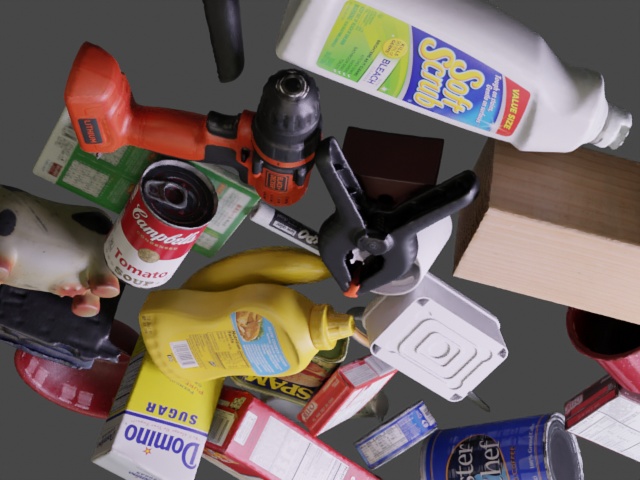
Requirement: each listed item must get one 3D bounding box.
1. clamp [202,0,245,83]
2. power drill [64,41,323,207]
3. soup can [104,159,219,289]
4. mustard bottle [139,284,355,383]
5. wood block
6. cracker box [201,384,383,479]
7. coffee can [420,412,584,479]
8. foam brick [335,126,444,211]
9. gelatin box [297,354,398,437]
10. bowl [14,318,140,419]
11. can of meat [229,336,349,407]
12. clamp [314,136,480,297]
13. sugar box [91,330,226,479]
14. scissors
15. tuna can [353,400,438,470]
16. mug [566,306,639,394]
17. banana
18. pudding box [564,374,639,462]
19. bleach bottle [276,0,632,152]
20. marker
[{"bbox_3d":[-0.092,-0.201,0.706,0.164,0.036,0.210,24,143,-15],"label":"clamp"},{"bbox_3d":[-0.091,-0.090,0.794,0.187,0.057,0.184,16,159,1],"label":"power drill"},{"bbox_3d":[-0.136,-0.012,0.899,0.068,0.068,0.102,25,138,-15],"label":"soup can"},{"bbox_3d":[-0.061,0.083,0.964,0.192,0.058,0.096,-5,126,20],"label":"mustard bottle"},{"bbox_3d":[0.216,-0.005,0.818,0.206,0.090,0.091,14,141,-3],"label":"wood block"},{"bbox_3d":[-0.055,0.229,1.146,0.213,0.072,0.164,38,160,-31],"label":"cracker box"},{"bbox_3d":[0.189,0.239,1.108,0.141,0.102,0.102,-15,134,30],"label":"coffee can"},{"bbox_3d":[0.054,-0.049,0.838,0.078,0.051,0.053,8,141,6],"label":"foam brick"},{"bbox_3d":[0.027,0.149,1.047,0.030,0.089,0.073,48,119,18],"label":"gelatin box"},{"bbox_3d":[-0.236,0.126,1.127,0.162,0.055,0.162,8,141,6],"label":"bowl"},{"bbox_3d":[-0.030,0.111,1.052,0.102,0.057,0.084,19,139,-8],"label":"can of meat"},{"bbox_3d":[0.052,-0.011,0.813,0.120,0.039,0.171,13,146,7],"label":"clamp"},{"bbox_3d":[-0.148,0.153,1.038,0.093,0.176,0.048,34,136,-24],"label":"sugar box"},{"bbox_3d":[0.116,0.110,1.042,0.201,0.016,0.096,29,138,-19],"label":"scissors"},{"bbox_3d":[0.079,0.202,1.107,0.034,0.085,0.086,57,136,9],"label":"tuna can"},{"bbox_3d":[0.277,0.071,0.904,0.117,0.093,0.081,-44,128,6],"label":"mug"},{"bbox_3d":[-0.068,0.040,0.990,0.198,0.037,0.069,-12,134,27],"label":"banana"},{"bbox_3d":[0.311,0.175,1.050,0.113,0.039,0.090,25,140,-12],"label":"pudding box"},{"bbox_3d":[0.102,-0.124,0.728,0.250,0.068,0.103,20,142,-12],"label":"bleach bottle"},{"bbox_3d":[-0.006,0.001,0.941,0.121,0.020,0.020,28,138,-19],"label":"marker"}]
